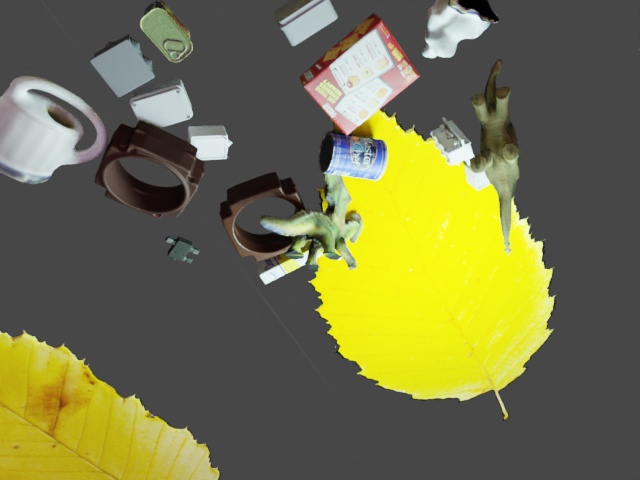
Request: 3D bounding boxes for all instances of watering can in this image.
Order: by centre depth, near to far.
[{"bbox_3d":[-0.605,-0.240,1.015,0.344,0.222,0.106,30,23,-38],"label":"watering can"}]

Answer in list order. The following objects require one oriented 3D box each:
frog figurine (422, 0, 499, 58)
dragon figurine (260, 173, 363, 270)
[{"bbox_3d":[0.292,-0.473,1.132,0.138,0.124,0.157,-5,-16,-23],"label":"frog figurine"},{"bbox_3d":[0.004,-0.064,1.269,0.122,0.247,0.404,-6,-26,31],"label":"dragon figurine"}]
